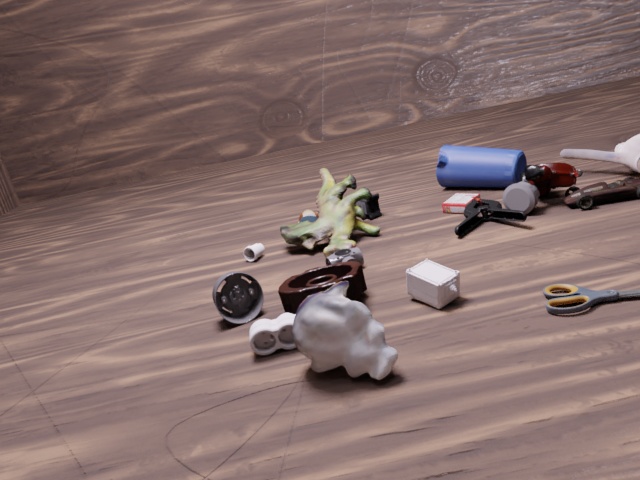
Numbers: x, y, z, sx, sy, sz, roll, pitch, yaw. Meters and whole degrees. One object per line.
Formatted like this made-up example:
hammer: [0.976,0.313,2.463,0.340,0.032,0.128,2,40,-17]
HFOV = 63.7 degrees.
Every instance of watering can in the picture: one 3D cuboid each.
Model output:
watering can: [0.846,-0.223,1.368,0.347,0.102,0.228,-6,21,13]

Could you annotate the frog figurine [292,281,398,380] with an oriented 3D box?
frog figurine: [0.034,0.157,0.794,0.122,0.136,0.162,19,26,-48]

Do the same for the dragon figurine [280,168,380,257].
dragon figurine: [0.004,-0.069,1.370,0.244,0.119,0.417,-23,35,-16]
